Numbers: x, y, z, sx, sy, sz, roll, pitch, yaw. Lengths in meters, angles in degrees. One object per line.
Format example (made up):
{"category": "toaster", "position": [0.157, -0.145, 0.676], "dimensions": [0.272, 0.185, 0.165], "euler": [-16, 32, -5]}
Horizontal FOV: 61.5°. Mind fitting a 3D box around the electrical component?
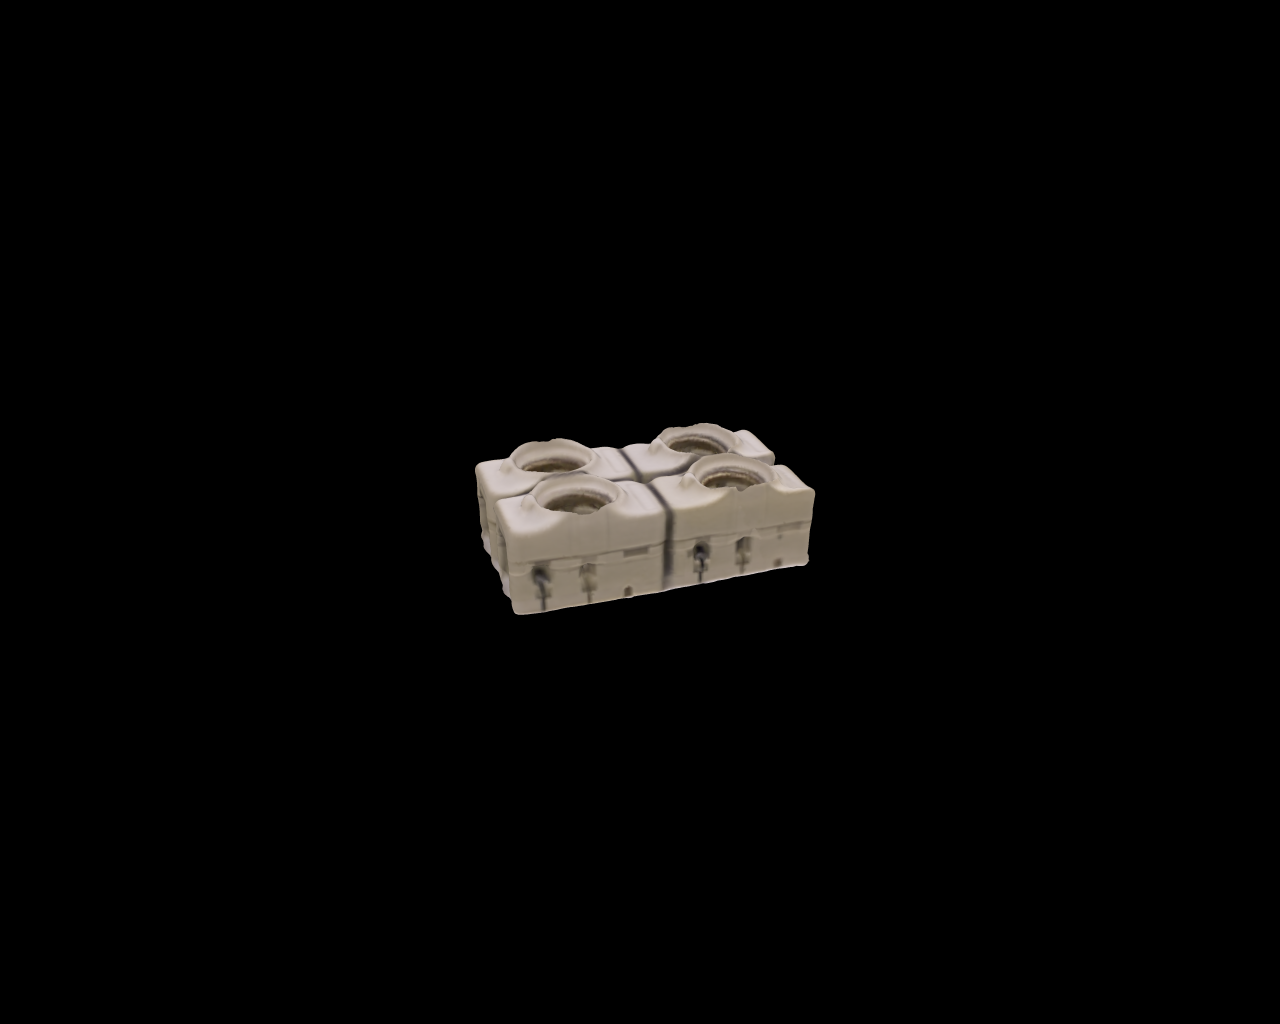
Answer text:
{"category": "electrical component", "position": [0.001, -0.003, 0.650], "dimensions": [0.186, 0.060, 0.105], "euler": [-8, 28, -16]}
